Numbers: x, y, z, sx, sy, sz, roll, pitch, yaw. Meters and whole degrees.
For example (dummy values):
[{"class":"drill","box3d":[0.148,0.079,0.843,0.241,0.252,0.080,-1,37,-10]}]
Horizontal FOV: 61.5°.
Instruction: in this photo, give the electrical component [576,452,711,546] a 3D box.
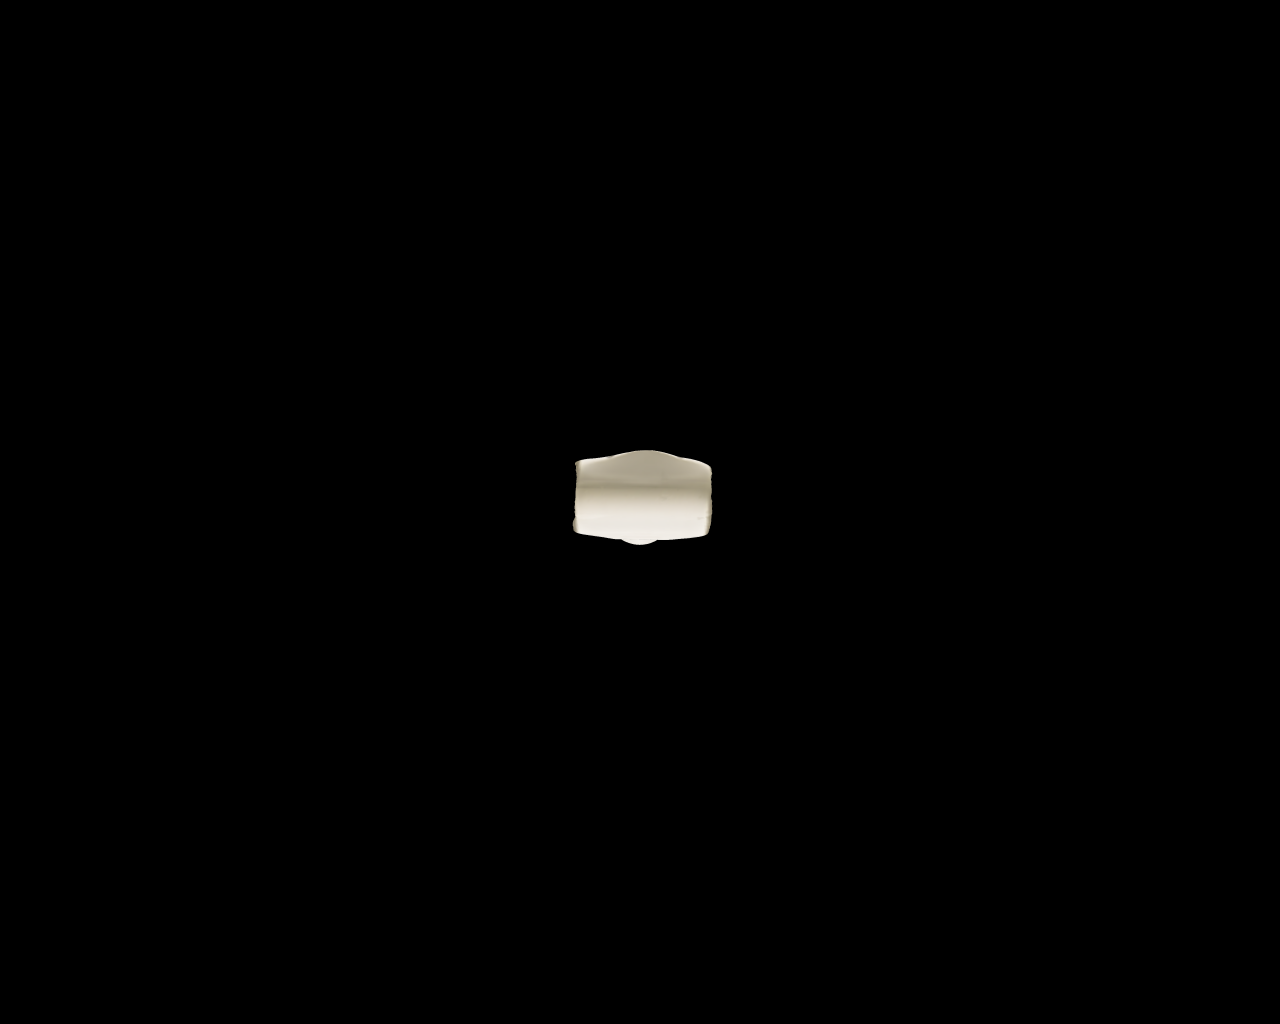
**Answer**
[{"class":"electrical component","box3d":[0.001,-0.003,0.650,0.077,0.043,0.079,1,-19,-2]}]
